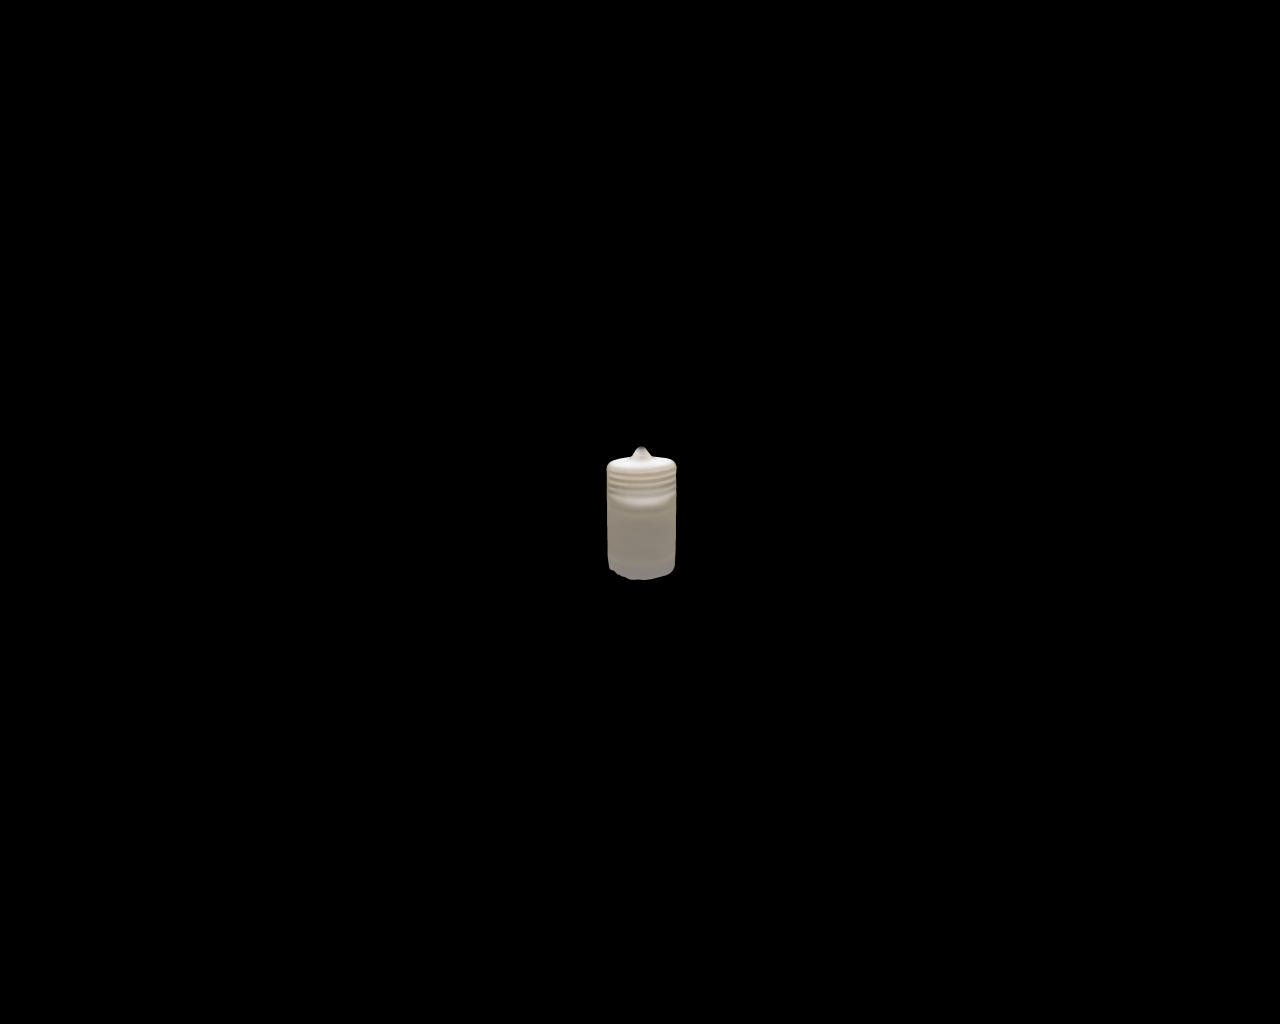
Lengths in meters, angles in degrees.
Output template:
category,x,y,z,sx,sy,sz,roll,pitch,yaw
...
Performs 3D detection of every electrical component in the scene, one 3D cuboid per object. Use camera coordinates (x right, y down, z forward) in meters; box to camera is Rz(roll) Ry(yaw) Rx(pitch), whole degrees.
category,x,y,z,sx,sy,sz,roll,pitch,yaw
electrical component,0.001,-0.003,0.650,0.043,0.080,0.043,0,22,0
